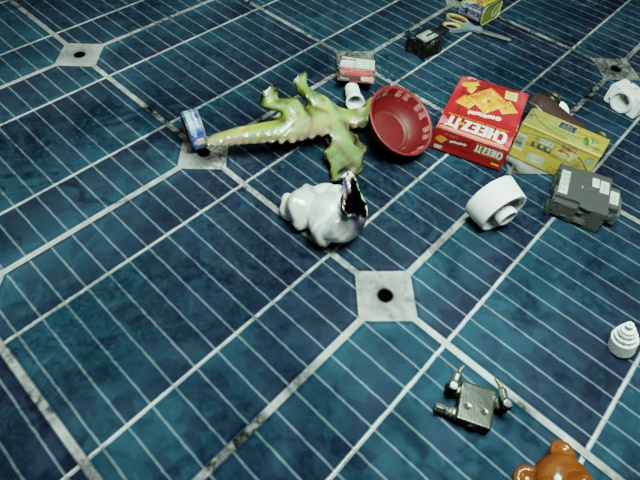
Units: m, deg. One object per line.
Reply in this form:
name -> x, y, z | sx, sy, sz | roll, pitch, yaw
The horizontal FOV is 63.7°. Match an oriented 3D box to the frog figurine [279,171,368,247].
frog figurine -> 0.003, -0.049, 0.964 | 0.158, 0.121, 0.140 | -18, 55, 29

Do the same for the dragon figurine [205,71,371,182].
dragon figurine -> -0.010, -0.221, 1.089 | 0.416, 0.119, 0.245 | -37, 70, -27
